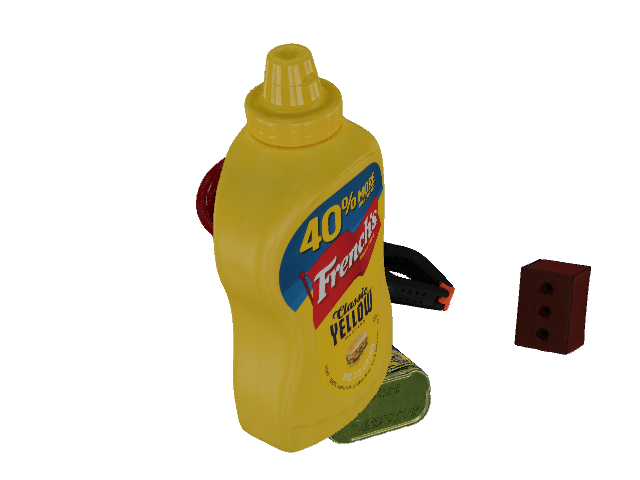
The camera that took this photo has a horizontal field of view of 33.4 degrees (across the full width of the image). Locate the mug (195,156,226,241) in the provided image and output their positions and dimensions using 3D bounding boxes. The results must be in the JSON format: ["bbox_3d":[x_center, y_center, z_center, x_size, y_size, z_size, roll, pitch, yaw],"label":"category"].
[{"bbox_3d":[-0.037,-0.016,0.753,0.093,0.117,0.081,-15,-38,-4],"label":"mug"}]

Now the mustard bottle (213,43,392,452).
[{"bbox_3d":[-0.007,0.000,0.487,0.058,0.192,0.096,22,44,32],"label":"mustard bottle"}]

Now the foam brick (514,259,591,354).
[{"bbox_3d":[0.217,0.061,0.995,0.053,0.078,0.051,9,14,31],"label":"foam brick"}]

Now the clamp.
[{"bbox_3d":[0.052,0.027,1.234,0.210,0.036,0.164,30,37,22],"label":"clamp"}]

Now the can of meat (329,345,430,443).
[{"bbox_3d":[0.030,0.122,0.897,0.102,0.057,0.084,-12,25,-24],"label":"can of meat"}]
